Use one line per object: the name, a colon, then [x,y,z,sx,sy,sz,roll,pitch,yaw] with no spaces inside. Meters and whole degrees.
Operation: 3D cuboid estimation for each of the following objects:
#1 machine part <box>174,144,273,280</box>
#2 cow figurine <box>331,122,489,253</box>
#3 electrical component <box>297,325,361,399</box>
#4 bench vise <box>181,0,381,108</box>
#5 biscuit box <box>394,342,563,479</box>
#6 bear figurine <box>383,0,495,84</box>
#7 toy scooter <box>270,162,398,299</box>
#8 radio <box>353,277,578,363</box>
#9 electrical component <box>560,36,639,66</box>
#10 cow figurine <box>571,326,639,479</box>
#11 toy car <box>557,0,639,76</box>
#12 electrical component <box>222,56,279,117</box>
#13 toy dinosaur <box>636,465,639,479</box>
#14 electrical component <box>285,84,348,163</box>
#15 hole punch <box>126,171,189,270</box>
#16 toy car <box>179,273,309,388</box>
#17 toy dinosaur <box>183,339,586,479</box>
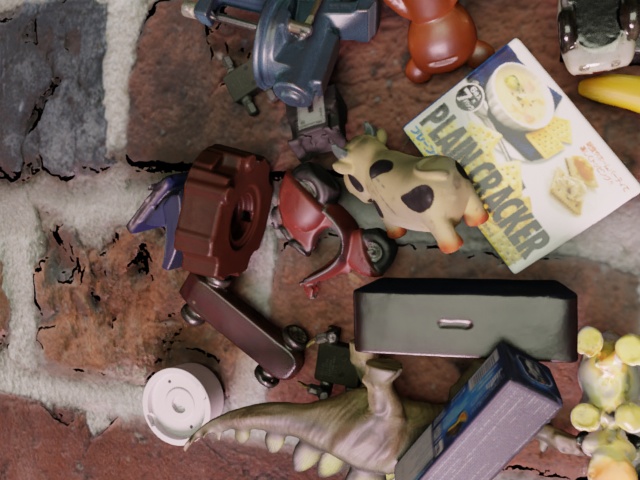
machine part: [-0.115,-0.034,0.682,0.056,0.179,0.179,15,97,14]
cow figurine: [0.088,-0.067,0.618,0.085,0.195,0.127,-36,116,-17]
electrical component: [0.018,0.166,0.708,0.078,0.045,0.102,16,97,18]
bench vise: [-0.052,-0.283,0.668,0.241,0.129,0.223,17,88,9]
biscuit box: [0.152,0.199,0.539,0.063,0.059,0.202,28,114,-6]
bear figurine: [0.129,-0.288,0.613,0.120,0.195,0.132,-8,55,30]
toy scooter: [-0.001,-0.002,0.695,0.184,0.075,0.135,47,113,11]
radio: [0.162,0.085,0.613,0.230,0.131,0.073,0,93,18]
electrical component: [0.340,-0.252,0.582,0.134,0.058,0.114,7,96,18]
cow figurine: [0.310,0.180,0.579,0.068,0.098,0.167,2,80,27]
toy car: [0.277,-0.270,0.545,0.074,0.056,0.201,-5,89,25]
electrical component: [-0.098,-0.222,0.744,0.063,0.021,0.094,-30,82,16]
toy dinosaur: [0.474,0.314,0.534,0.405,0.131,0.192,-8,90,12]
electrical component: [-0.006,-0.166,0.698,0.075,0.047,0.119,-17,57,15]
hole punch: [-0.177,-0.030,0.724,0.092,0.142,0.115,48,119,12]
toy car: [-0.106,0.116,0.742,0.202,0.053,0.089,37,113,9]
toy dinosaur: [0.070,0.226,0.643,0.472,0.105,0.198,7,97,7]
